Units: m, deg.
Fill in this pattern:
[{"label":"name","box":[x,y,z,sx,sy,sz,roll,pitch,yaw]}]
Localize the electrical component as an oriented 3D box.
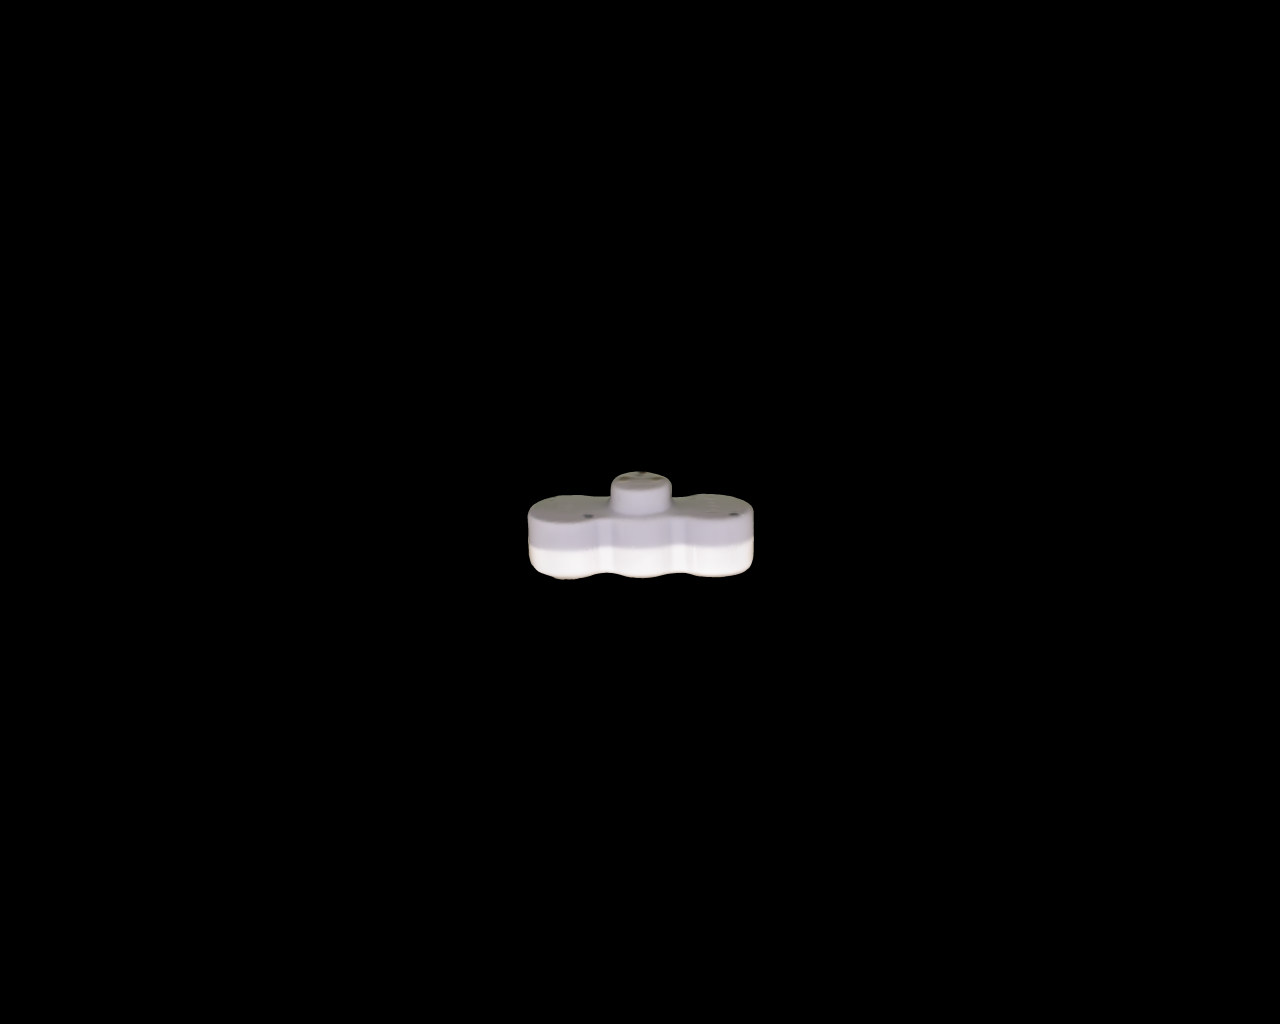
[{"label":"electrical component","box":[0.001,-0.003,0.650,0.138,0.073,0.052,0,17,0]}]
